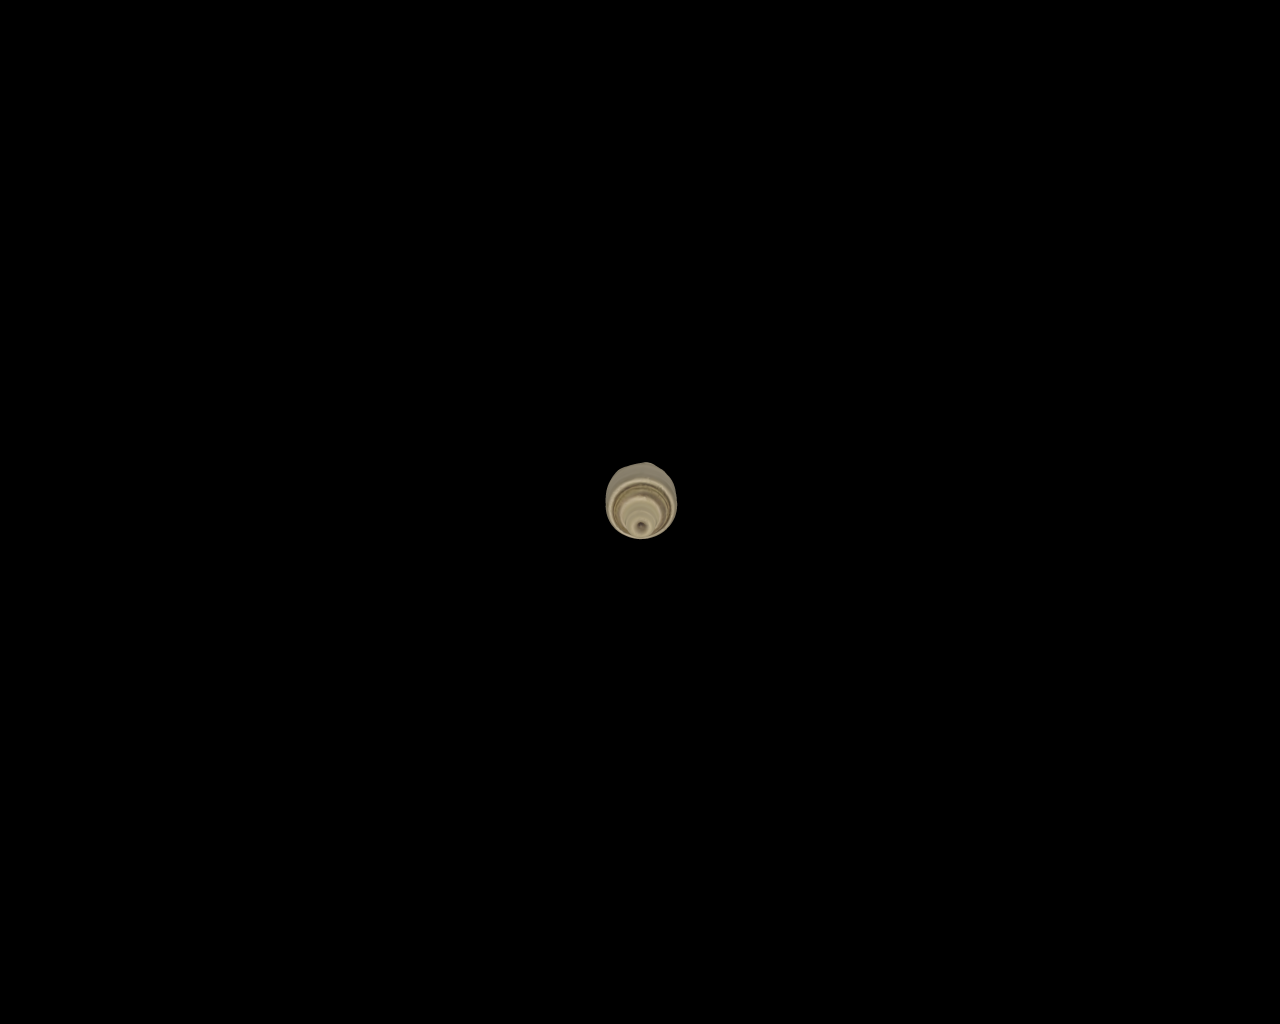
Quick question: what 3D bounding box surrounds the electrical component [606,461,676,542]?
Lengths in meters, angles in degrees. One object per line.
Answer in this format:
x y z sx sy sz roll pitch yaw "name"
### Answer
0.001 -0.003 0.650 0.043 0.043 0.062 0 23 0 "electrical component"
